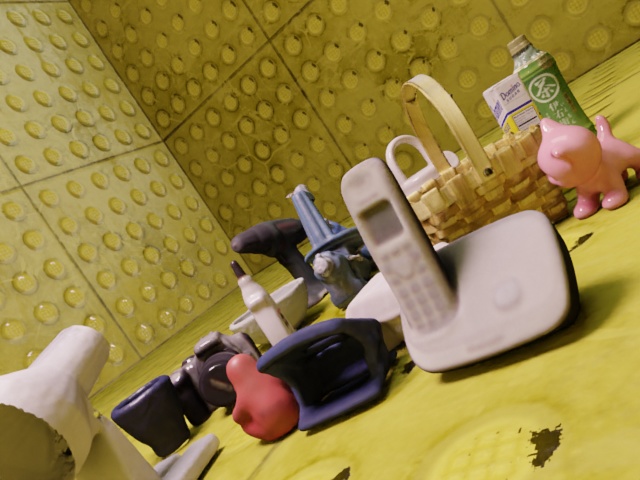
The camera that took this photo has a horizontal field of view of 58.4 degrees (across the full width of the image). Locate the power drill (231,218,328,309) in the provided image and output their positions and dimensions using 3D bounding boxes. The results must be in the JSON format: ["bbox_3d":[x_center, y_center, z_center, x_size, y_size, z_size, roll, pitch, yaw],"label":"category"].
[{"bbox_3d":[-0.070,0.047,1.218,0.075,0.208,0.230,-31,4,31],"label":"power drill"}]

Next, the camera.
[{"bbox_3d":[-0.158,0.198,0.837,0.143,0.101,0.137,-34,4,-5],"label":"camera"}]

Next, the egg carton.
[{"bbox_3d":[0.100,0.062,0.612,0.150,0.069,0.107,-31,4,35],"label":"egg carton"}]

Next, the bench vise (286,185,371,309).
[{"bbox_3d":[0.019,-0.003,1.000,0.121,0.220,0.207,-34,4,-2],"label":"bench vise"}]

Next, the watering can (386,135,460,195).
[{"bbox_3d":[0.197,-0.109,1.042,0.172,0.194,0.101,-30,5,44],"label":"watering can"}]

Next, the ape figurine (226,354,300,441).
[{"bbox_3d":[-0.062,0.157,0.595,0.078,0.092,0.076,-34,4,-4],"label":"ape figurine"}]

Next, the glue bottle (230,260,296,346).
[{"bbox_3d":[-0.078,0.103,0.823,0.037,0.173,0.078,-34,4,-3],"label":"glue bottle"}]

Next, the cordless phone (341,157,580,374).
[{"bbox_3d":[0.102,0.003,0.453,0.147,0.185,0.094,-31,5,34],"label":"cordless phone"}]

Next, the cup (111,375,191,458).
[{"bbox_3d":[-0.234,0.255,0.796,0.117,0.095,0.092,-31,4,30],"label":"cup"}]

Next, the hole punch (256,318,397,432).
[{"bbox_3d":[0.007,0.115,0.557,0.108,0.091,0.101,-32,4,23],"label":"hole punch"}]

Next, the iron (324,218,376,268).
[{"bbox_3d":[0.038,0.016,1.219,0.118,0.141,0.258,-34,4,-4],"label":"iron"}]

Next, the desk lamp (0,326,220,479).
[{"bbox_3d":[-0.232,0.199,0.576,0.118,0.213,0.203,-32,4,17],"label":"desk lamp"}]

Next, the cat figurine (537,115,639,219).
[{"bbox_3d":[0.287,-0.091,0.619,0.128,0.118,0.067,-35,4,-28],"label":"cat figurine"}]

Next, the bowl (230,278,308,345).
[{"bbox_3d":[-0.081,0.146,1.072,0.167,0.075,0.167,-33,4,3],"label":"bowl"}]
